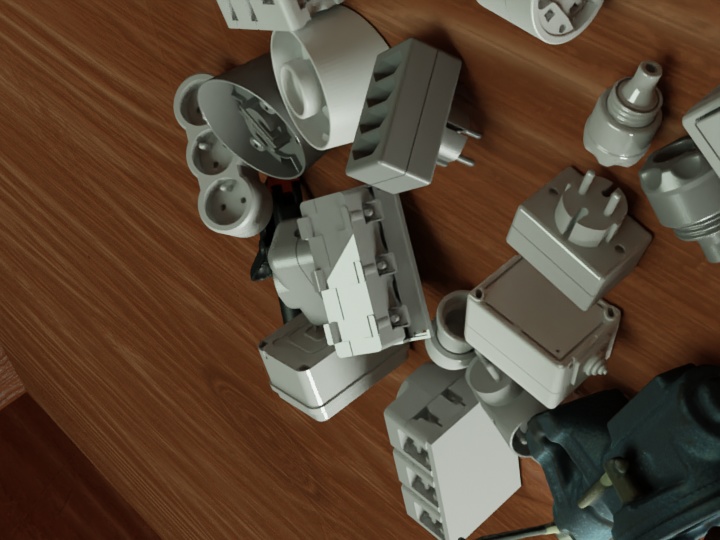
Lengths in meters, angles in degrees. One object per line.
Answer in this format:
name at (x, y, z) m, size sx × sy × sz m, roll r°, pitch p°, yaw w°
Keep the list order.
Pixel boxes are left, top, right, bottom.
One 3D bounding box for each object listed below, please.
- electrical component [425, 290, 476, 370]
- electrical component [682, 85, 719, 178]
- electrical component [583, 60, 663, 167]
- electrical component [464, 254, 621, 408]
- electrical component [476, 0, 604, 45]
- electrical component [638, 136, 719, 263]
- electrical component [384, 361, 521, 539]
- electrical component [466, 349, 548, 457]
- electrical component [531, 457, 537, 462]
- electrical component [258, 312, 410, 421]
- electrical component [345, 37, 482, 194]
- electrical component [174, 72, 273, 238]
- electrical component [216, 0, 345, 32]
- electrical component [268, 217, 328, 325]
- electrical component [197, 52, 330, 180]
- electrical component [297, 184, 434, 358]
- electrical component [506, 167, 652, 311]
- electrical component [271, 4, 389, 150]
electrical component at (0.075, 0.047, 0.817) m, size 0.045 × 0.045 × 0.055 m, roll 46°, pitch 155°, yaw 15°
electrical component at (0.185, -0.061, 0.453) m, size 0.061 × 0.061 × 0.096 m, roll 54°, pitch 156°, yaw -3°
electrical component at (0.137, -0.081, 0.545) m, size 0.035 × 0.035 × 0.061 m, roll 44°, pitch 152°, yaw 19°
electrical component at (0.123, 0.043, 0.705) m, size 0.096 × 0.062 × 0.061 m, roll 40°, pitch 153°, yaw 27°
electrical component at (0.087, -0.145, 0.526) m, size 0.047 × 0.055 × 0.055 m, roll 38°, pitch 152°, yaw 39°
electrical component at (0.170, -0.033, 0.539) m, size 0.062 × 0.043 × 0.043 m, roll 59°, pitch 155°, yaw -16°
electrical component at (0.077, 0.147, 0.895) m, size 0.062 × 0.089 × 0.150 m, roll 33°, pitch 149°, yaw 38°
electrical component at (0.104, 0.084, 0.775) m, size 0.079 × 0.043 × 0.077 m, roll 52°, pitch -176°, yaw -39°
electrical component at (0.154, 0.140, 0.810) m, size 0.065 × 0.044 × 0.044 m, roll 49°, pitch 156°, yaw -3°
electrical component at (-0.022, 0.071, 0.940) m, size 0.078 × 0.113 × 0.057 m, roll 23°, pitch 140°, yaw 48°
electrical component at (0.043, -0.088, 0.669) m, size 0.076 × 0.083 × 0.047 m, roll 20°, pitch 168°, yaw -24°
electrical component at (-0.108, -0.094, 0.914) m, size 0.074 × 0.052 × 0.138 m, roll 11°, pitch -118°, yaw -71°
electrical component at (-0.060, -0.198, 0.721) m, size 0.089 × 0.050 × 0.055 m, roll 19°, pitch 139°, yaw 51°
electrical component at (-0.033, 0.001, 0.894) m, size 0.059 × 0.053 × 0.095 m, roll -9°, pitch 136°, yaw 25°
electrical component at (-0.070, -0.117, 0.830) m, size 0.099 × 0.064 × 0.099 m, roll 41°, pitch 153°, yaw 26°
electrical component at (0.000, 0.000, 0.805) m, size 0.079 × 0.063 × 0.121 m, roll -13°, pitch 93°, yaw 34°
electrical component at (0.129, -0.028, 0.615) m, size 0.066 × 0.047 × 0.076 m, roll 44°, pitch 155°, yaw 19°
electrical component at (-0.018, -0.133, 0.747) m, size 0.099 × 0.064 × 0.099 m, roll 54°, pitch 158°, yaw 34°
